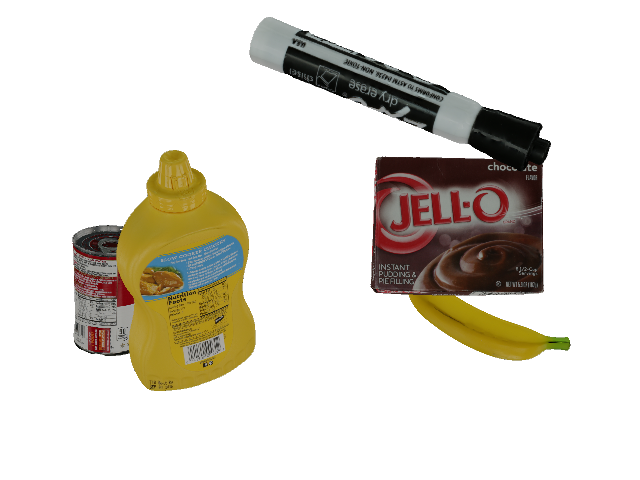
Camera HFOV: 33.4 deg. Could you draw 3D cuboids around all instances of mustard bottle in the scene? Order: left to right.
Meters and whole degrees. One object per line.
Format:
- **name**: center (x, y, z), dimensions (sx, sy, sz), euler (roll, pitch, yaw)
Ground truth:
- **mustard bottle**: center (-0.099, 0.019, 0.776), dimensions (0.096, 0.192, 0.058), euler (-17, 41, -21)

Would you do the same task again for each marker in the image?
- **marker**: center (0.030, -0.056, 0.406), dimensions (0.121, 0.020, 0.020), euler (24, 6, 14)

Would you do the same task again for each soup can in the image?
- **soup can**: center (-0.191, 0.046, 0.970), dimensions (0.068, 0.102, 0.068), euler (4, 21, -2)

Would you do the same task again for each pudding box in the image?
- **pudding box**: center (0.091, -0.009, 0.715), dimensions (0.113, 0.090, 0.039), euler (1, -8, 1)

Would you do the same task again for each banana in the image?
- **banana**: center (0.140, 0.074, 1.026), dimensions (0.069, 0.037, 0.198), euler (2, 19, -44)
